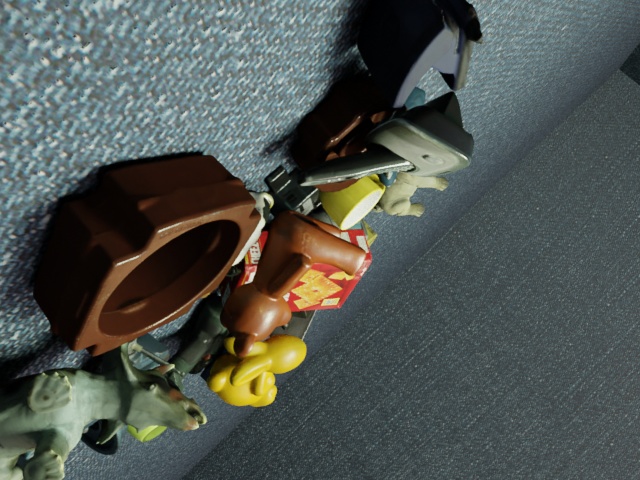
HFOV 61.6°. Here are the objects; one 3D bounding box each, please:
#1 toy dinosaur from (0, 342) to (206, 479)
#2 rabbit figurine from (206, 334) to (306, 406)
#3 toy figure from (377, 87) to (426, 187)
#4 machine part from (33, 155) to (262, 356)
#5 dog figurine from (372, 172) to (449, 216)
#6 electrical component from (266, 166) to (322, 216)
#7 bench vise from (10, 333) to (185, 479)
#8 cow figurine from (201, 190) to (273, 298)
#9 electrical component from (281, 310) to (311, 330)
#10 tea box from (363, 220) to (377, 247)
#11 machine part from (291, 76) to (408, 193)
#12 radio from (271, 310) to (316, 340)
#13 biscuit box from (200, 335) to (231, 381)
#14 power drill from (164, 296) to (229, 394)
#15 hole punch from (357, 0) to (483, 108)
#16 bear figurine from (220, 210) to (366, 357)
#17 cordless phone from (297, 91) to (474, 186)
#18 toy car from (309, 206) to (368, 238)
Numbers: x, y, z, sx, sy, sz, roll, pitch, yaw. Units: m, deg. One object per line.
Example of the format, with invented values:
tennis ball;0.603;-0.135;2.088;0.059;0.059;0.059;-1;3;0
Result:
toy dinosaur;-0.339;0.207;0.580;0.405;0.131;0.192;-18;-177;-7
rabbit figurine;-0.111;0.214;0.962;0.173;0.122;0.162;-27;149;20
toy figure;0.116;-0.159;0.822;0.064;0.058;0.154;3;111;-49
machine part;-0.174;0.012;0.554;0.201;0.087;0.201;-22;154;-52
dog figurine;0.147;-0.128;1.041;0.172;0.121;0.190;-49;151;9
electrical component;-0.041;-0.064;0.775;0.075;0.048;0.119;-42;167;-9
bench vise;-0.315;0.230;0.730;0.240;0.129;0.223;-38;169;-51
cow figurine;-0.124;0.003;0.709;0.098;0.068;0.167;-38;168;-50
electrical component;-0.046;0.116;0.993;0.102;0.078;0.045;-69;156;-44
tea box;0.038;0.016;1.120;0.068;0.098;0.169;-34;162;-34
machine part;0.043;-0.140;0.729;0.179;0.056;0.179;-32;159;-14
radio;-0.057;0.154;1.146;0.131;0.073;0.229;-64;-176;-9
biscuit box;-0.191;0.250;1.132;0.063;0.059;0.203;-44;-175;5
power drill;-0.230;0.215;0.934;0.232;0.086;0.207;-57;171;32
hole punch;0.097;-0.215;0.563;0.092;0.142;0.115;-18;153;-5
bear figurine;-0.047;0.064;0.733;0.132;0.120;0.195;20;99;-29
cordless phone;0.069;-0.102;0.632;0.184;0.088;0.147;-16;-176;-14
toy car;-0.002;-0.003;0.980;0.161;0.109;0.103;-38;147;28
